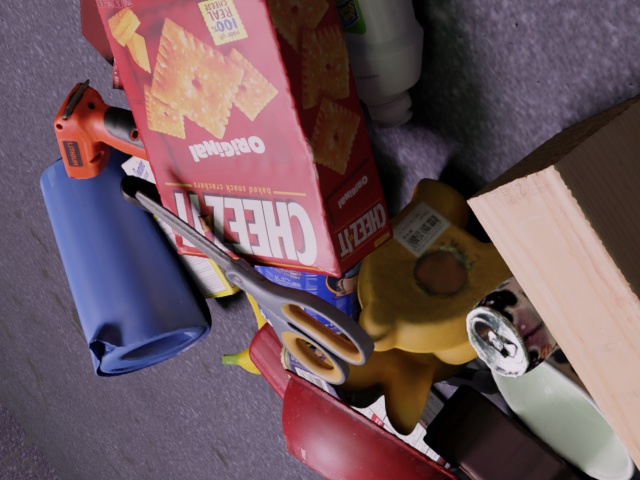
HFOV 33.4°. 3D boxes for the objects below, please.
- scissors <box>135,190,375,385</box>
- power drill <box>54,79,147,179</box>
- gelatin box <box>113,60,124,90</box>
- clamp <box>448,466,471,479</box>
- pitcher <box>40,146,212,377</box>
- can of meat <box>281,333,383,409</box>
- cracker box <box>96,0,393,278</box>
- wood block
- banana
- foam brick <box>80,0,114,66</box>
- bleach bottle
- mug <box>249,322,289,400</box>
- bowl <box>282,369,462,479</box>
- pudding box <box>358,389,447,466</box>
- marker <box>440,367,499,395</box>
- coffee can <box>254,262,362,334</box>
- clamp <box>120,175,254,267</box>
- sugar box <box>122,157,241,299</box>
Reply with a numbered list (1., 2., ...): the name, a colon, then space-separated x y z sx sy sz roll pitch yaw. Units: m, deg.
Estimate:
1. scissors: -0.047 0.039 0.750 0.202 0.016 0.096 29 148 24
2. power drill: -0.152 -0.071 1.022 0.188 0.057 0.184 16 146 8
3. gelatin box: -0.150 -0.167 0.969 0.073 0.030 0.089 11 148 -4
4. clamp: 0.176 0.263 0.966 0.172 0.039 0.120 23 134 51
5. pitcher: -0.218 0.021 1.198 0.149 0.145 0.243 106 142 -71
6. can of meat: 0.031 0.096 0.940 0.084 0.102 0.057 16 137 48
7. cracker box: -0.054 -0.088 0.723 0.164 0.072 0.213 7 121 41
8. wood block: 0.191 0.032 0.623 0.206 0.090 0.090 57 153 -4
9. banana: -0.061 0.095 1.133 0.069 0.037 0.198 9 142 -7
10. foam brick: -0.188 -0.212 0.995 0.051 0.052 0.078 45 152 17
11. bleach bottle: 0.005 -0.189 0.702 0.103 0.068 0.251 13 133 47
12. mug: -0.011 0.109 1.050 0.081 0.093 0.117 47 122 26
13. bowl: 0.027 0.164 0.826 0.162 0.055 0.162 32 172 5
14. pudding box: 0.081 0.165 1.005 0.113 0.039 0.090 43 150 17
15. marker: 0.109 0.116 0.927 0.121 0.020 0.020 4 124 57
16. coffee can: -0.006 0.001 0.889 0.103 0.102 0.140 38 149 29
17. clamp: -0.059 -0.011 0.979 0.165 0.036 0.209 -14 139 29
18. sugar box: -0.138 -0.023 1.138 0.176 0.048 0.093 62 154 -7
